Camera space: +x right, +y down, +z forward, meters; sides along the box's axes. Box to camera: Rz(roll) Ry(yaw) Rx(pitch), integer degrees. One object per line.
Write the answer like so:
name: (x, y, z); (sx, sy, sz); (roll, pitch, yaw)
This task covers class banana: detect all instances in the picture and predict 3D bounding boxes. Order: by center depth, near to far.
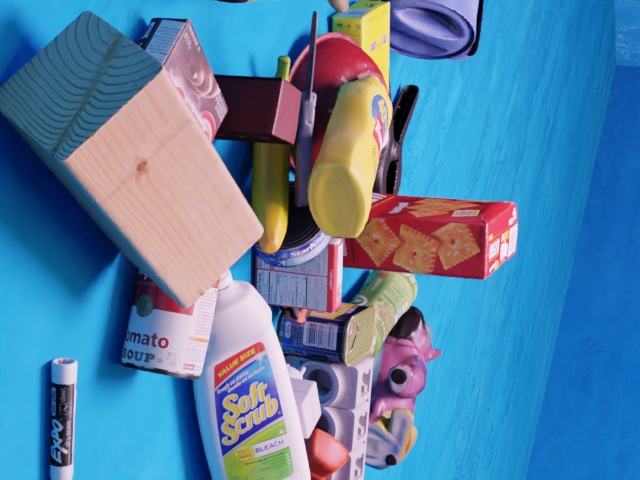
banana: (-0.048, -0.075, 1.027); (0.069, 0.037, 0.198); (83, 8, -73)

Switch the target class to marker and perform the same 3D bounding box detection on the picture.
marker: (-0.192, 0.148, 0.795); (0.020, 0.020, 0.121); (-20, 116, -66)

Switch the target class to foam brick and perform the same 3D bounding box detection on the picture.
foam brick: (-0.063, -0.116, 0.955); (0.053, 0.078, 0.051); (19, 78, -68)

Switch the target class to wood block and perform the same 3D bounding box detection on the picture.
wood block: (-0.127, -0.049, 0.757); (0.090, 0.090, 0.206); (-45, 148, -12)

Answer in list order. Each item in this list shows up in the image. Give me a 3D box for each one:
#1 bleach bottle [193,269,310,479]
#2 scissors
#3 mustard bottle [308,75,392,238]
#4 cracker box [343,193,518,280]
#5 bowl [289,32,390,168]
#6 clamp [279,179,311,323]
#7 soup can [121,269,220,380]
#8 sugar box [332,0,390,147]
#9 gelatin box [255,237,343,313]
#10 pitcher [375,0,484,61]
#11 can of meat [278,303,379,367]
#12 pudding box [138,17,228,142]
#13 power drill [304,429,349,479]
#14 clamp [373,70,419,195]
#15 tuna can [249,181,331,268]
bleach bottle: (-0.080, 0.135, 0.996); (0.068, 0.102, 0.251); (-116, -168, -61)
scissors: (-0.014, -0.130, 1.007); (0.096, 0.016, 0.202); (-102, -166, -61)
mustard bottle: (0.034, -0.098, 1.043); (0.191, 0.058, 0.096); (-75, 162, -44)
cracker box: (0.108, -0.011, 1.239); (0.164, 0.214, 0.072); (-25, 118, -65)
bowl: (0.027, -0.140, 1.149); (0.161, 0.055, 0.162); (-24, 122, -46)
clamp: (-0.008, 0.001, 1.152); (0.120, 0.039, 0.171); (-7, 110, -34)
soup can: (-0.122, 0.059, 0.877); (0.068, 0.069, 0.102); (25, 75, -68)
sugar box: (0.049, -0.186, 1.260); (0.093, 0.048, 0.176); (-44, 136, -56)
gelatin box: (-0.022, 0.031, 1.091); (0.030, 0.089, 0.073); (-38, 132, -67)
pitcher: (0.153, -0.356, 1.354); (0.149, 0.145, 0.242); (98, 5, -70)
can of meat: (0.010, 0.101, 1.203); (0.102, 0.084, 0.057); (-19, 115, -67)
pudding box: (-0.120, -0.109, 0.862); (0.113, 0.039, 0.090); (67, 38, -52)
power drill: (-0.032, 0.283, 1.080); (0.057, 0.185, 0.187); (42, 41, -13)
clamp: (0.084, -0.123, 1.382); (0.164, 0.036, 0.210); (26, 73, -67)
tuna can: (-0.031, -0.015, 1.058); (0.033, 0.086, 0.086); (71, 34, -52)
